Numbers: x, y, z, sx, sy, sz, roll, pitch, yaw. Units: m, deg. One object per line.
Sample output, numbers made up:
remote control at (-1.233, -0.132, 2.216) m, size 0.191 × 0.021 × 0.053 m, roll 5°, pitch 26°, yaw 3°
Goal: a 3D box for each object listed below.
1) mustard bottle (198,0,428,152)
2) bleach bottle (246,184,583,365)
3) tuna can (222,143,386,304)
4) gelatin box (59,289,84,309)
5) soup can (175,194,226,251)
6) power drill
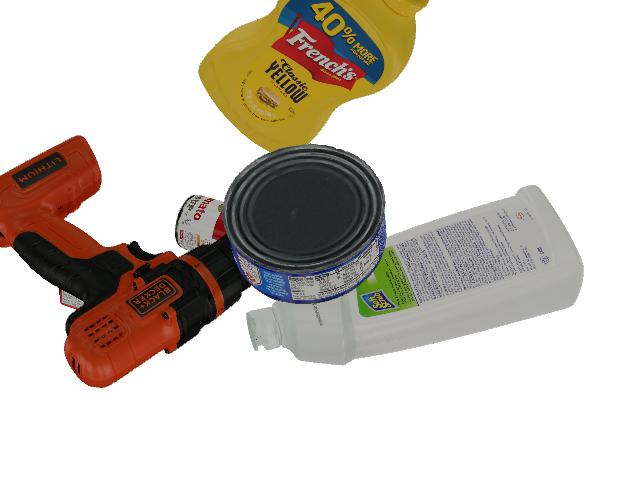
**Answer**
mustard bottle at (0.007, -0.137, 0.727) m, size 0.192 × 0.096 × 0.058 m, roll -31°, pitch 20°, yaw 40°
bleach bottle at (0.066, 0.033, 0.814) m, size 0.250 × 0.102 × 0.068 m, roll -13°, pitch -40°, yaw -11°
tuna can at (-0.007, -0.009, 0.570) m, size 0.086 × 0.086 × 0.034 m, roll 0°, pitch -37°, yaw 7°
gelatin box at (-0.190, 0.045, 1.009) m, size 0.089 × 0.030 × 0.073 m, roll 15°, pitch 25°, yaw 23°
soup can at (-0.109, -0.010, 1.245) m, size 0.102 × 0.068 × 0.068 m, roll 16°, pitch 6°, yaw 21°
power drill at (-0.146, 0.001, 0.787) m, size 0.188 × 0.057 × 0.184 m, roll 39°, pitch 54°, yaw 25°
